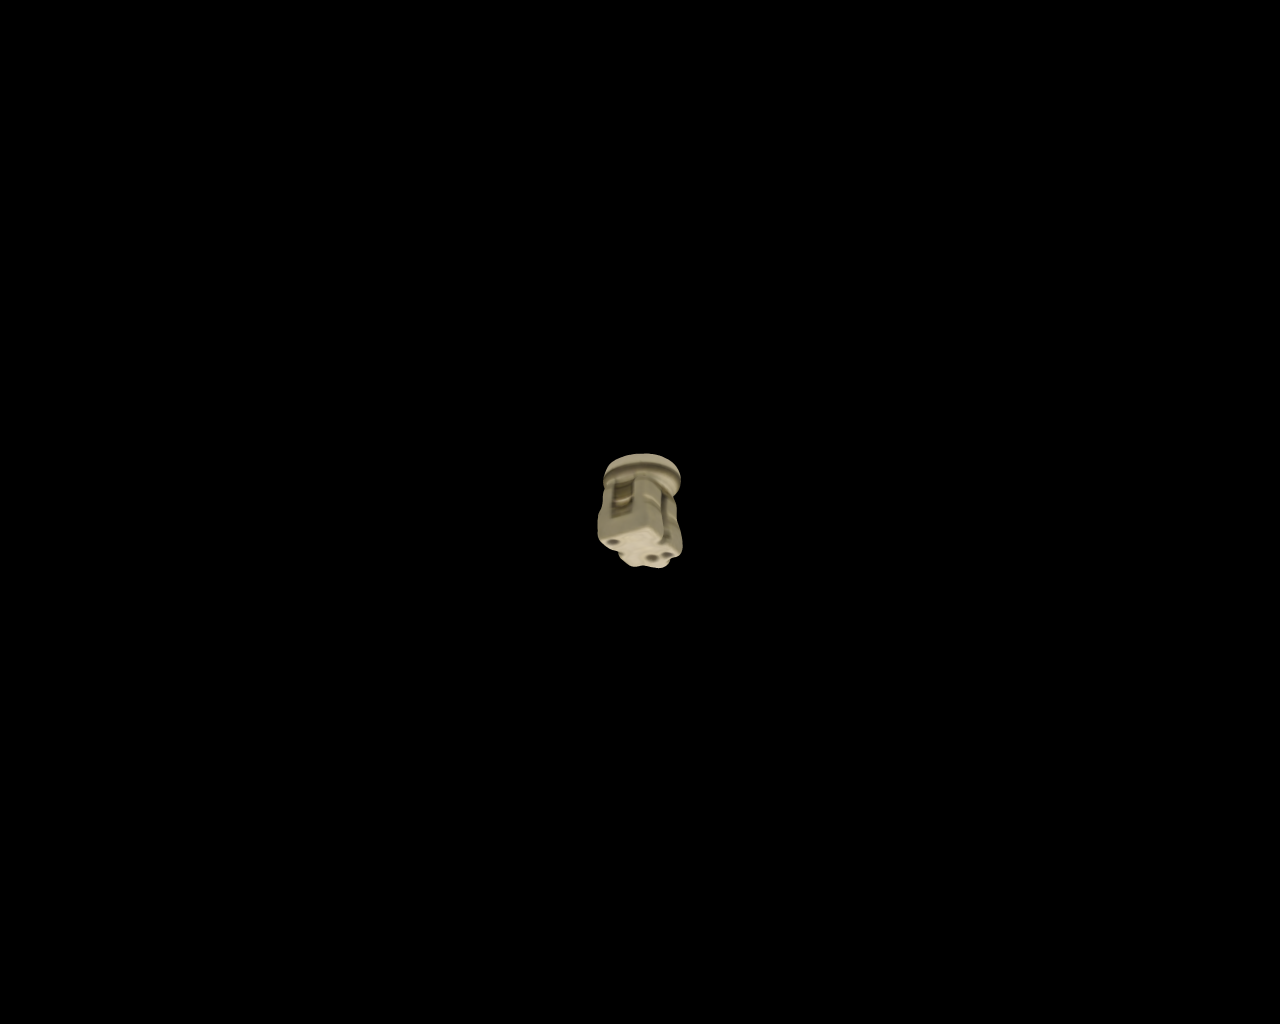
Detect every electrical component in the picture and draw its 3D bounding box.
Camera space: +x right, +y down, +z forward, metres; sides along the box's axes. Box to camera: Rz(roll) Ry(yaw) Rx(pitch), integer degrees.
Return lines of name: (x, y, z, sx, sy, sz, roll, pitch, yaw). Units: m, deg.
electrical component: (0.001, -0.003, 0.650, 0.048, 0.055, 0.066, -14, -32, 24)
